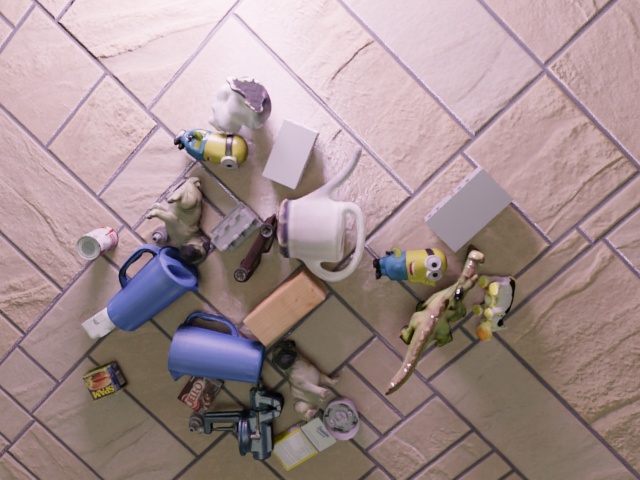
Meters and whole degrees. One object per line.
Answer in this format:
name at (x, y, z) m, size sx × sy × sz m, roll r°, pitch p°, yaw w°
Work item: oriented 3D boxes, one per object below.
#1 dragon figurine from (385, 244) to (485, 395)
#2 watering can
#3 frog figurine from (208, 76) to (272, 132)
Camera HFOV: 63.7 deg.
dragon figurine at (0.284, 0.168, 1.205) m, size 0.123 × 0.418 × 0.237 m, roll 30°, pitch 144°, yaw 14°
watering can at (0.004, -0.065, 1.282) m, size 0.224 × 0.105 × 0.344 m, roll 4°, pitch 103°, yaw 7°
frog figurine at (-0.197, -0.321, 1.270) m, size 0.137 × 0.125 × 0.156 m, roll 35°, pitch 141°, yaw -10°
